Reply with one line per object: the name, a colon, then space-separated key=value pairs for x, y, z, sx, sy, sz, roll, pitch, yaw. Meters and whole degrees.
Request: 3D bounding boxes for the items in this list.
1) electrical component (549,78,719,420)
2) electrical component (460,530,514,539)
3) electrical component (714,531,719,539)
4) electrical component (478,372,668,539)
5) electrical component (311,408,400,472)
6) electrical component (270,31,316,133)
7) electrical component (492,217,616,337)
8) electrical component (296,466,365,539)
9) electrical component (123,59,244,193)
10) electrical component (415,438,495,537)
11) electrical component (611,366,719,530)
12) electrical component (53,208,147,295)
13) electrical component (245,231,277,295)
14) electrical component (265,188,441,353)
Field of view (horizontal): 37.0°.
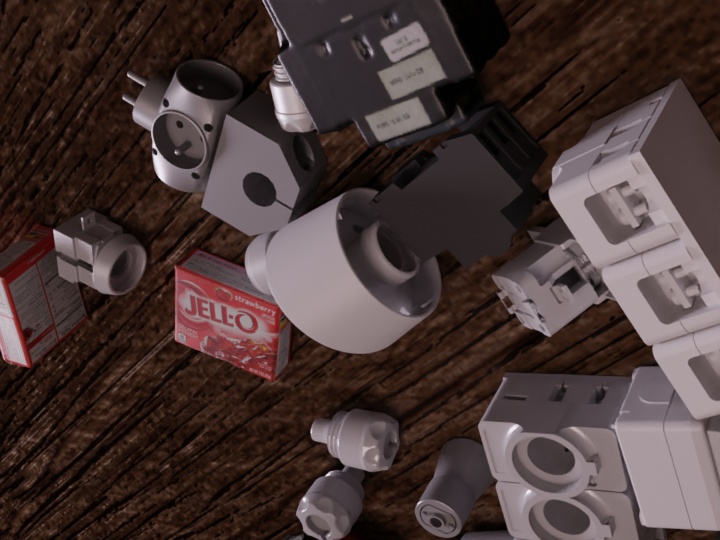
electrical component: x=0.169 y=-0.009 z=0.563 sx=0.062 sy=0.089 sz=0.150 roll=-25 pitch=107 yaw=40
electrical component: x=0.092 y=0.216 z=0.798 sx=0.081 sy=0.043 sz=0.043 roll=-13 pitch=114 yaw=36
electrical component: x=0.261 y=0.191 z=0.669 sx=0.061 sy=0.061 sz=0.096 roll=-26 pitch=106 yaw=40
electrical component: x=0.142 y=0.147 z=0.707 sx=0.089 sy=0.061 sz=0.150 roll=-1 pitch=121 yaw=31
electrical component: x=-0.005 y=0.122 z=0.789 sx=0.062 sy=0.043 sz=0.043 roll=8 pitch=125 yaw=27
electrical component: x=-0.038 y=-0.116 z=0.647 sx=0.035 sy=0.035 sz=0.061 roll=4 pitch=121 yaw=28
electrical component: x=0.114 y=0.003 z=0.613 sx=0.042 sy=0.064 sz=0.081 roll=56 pitch=172 yaw=-13
electrical component: x=-0.017 y=0.174 z=0.819 sx=0.043 sy=0.062 sz=0.043 roll=16 pitch=128 yaw=21
electrical component: x=-0.120 y=-0.101 z=0.698 sx=0.079 sy=0.044 sz=0.077 roll=31 pitch=132 yaw=9
electrical component: x=0.066 y=0.155 z=0.755 sx=0.044 sy=0.065 sz=0.044 roll=15 pitch=128 yaw=21
electrical component: x=0.200 y=0.112 z=0.649 sx=0.061 sy=0.061 sz=0.096 roll=-5 pitch=118 yaw=33
electrical component: x=-0.194 y=-0.011 z=0.806 sx=0.055 sy=0.048 sz=0.066 roll=24 pitch=131 yaw=24
electrical component: x=-0.043 y=-0.009 z=0.718 sx=0.055 sy=0.045 sz=0.045 roll=-18 pitch=111 yaw=38
electrical component: x=0.000 y=0.000 z=0.664 sx=0.064 sy=0.099 sz=0.099 roll=-33 pitch=101 yaw=35
